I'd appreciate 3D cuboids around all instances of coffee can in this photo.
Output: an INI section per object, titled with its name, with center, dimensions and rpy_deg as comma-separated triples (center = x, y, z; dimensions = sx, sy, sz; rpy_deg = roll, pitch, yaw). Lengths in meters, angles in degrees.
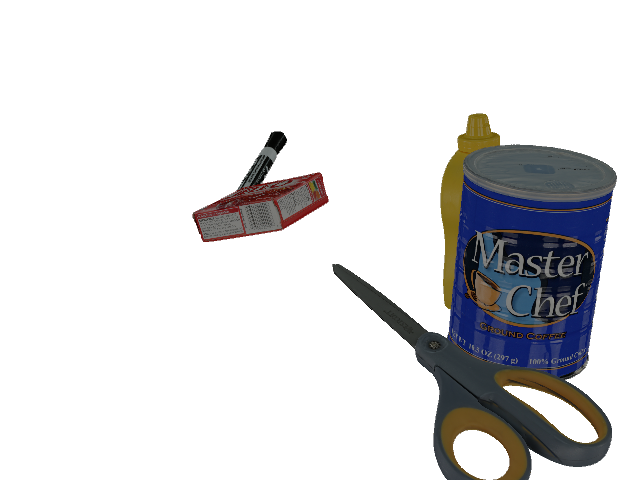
[coffee can]
center = 0.145, 0.014, 0.748
dimensions = 0.103, 0.140, 0.103
rpy_deg = 2, 22, -1

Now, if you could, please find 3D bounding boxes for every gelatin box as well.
[gelatin box]
center = -0.050, -0.028, 0.887
dimensions = 0.089, 0.030, 0.073
rpy_deg = -8, 15, 36

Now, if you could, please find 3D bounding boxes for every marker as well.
[marker]
center = -0.064, -0.068, 1.085
dimensions = 0.020, 0.121, 0.020
rpy_deg = 17, -38, 13

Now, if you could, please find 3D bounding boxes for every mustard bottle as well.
[mustard bottle]
center = 0.159, -0.030, 1.057
dimensions = 0.096, 0.191, 0.058
rpy_deg = -20, 22, -39

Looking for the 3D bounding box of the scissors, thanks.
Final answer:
[scissors]
center = 0.055, 0.074, 0.571
dimensions = 0.202, 0.016, 0.096
rpy_deg = 25, 46, 33
